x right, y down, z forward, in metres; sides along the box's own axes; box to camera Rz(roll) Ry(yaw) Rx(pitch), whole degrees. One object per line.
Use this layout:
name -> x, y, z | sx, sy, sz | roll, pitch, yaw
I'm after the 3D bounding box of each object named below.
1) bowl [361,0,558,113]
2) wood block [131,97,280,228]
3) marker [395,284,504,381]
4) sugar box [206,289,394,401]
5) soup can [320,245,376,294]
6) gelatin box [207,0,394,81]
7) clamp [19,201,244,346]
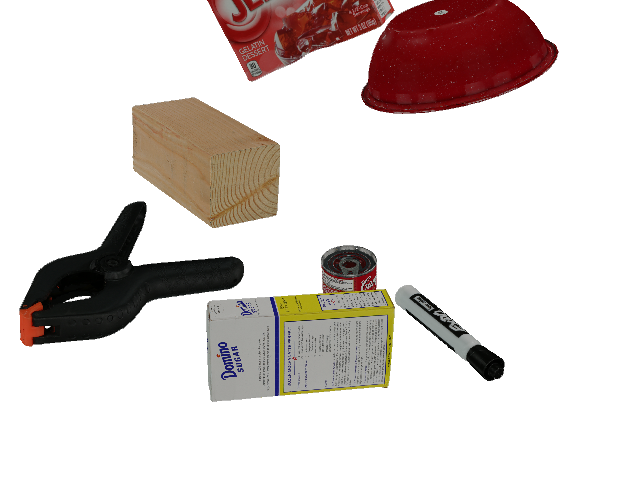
bowl -> 0.105, -0.158, 0.856 | 0.162, 0.055, 0.162 | -14, 24, 6
wood block -> -0.140, -0.097, 1.273 | 0.090, 0.090, 0.206 | -13, 28, -32
marker -> 0.094, 0.067, 0.786 | 0.020, 0.020, 0.121 | 0, 25, -32
sugar box -> -0.020, 0.099, 1.022 | 0.176, 0.093, 0.048 | -2, 25, -7
soup can -> 0.035, 0.067, 1.313 | 0.068, 0.102, 0.068 | -1, 31, 0
gelatin box -> -0.016, -0.135, 0.573 | 0.089, 0.073, 0.030 | -18, 21, 28
clamp -> -0.155, 0.023, 0.788 | 0.171, 0.039, 0.120 | -21, 38, -39
